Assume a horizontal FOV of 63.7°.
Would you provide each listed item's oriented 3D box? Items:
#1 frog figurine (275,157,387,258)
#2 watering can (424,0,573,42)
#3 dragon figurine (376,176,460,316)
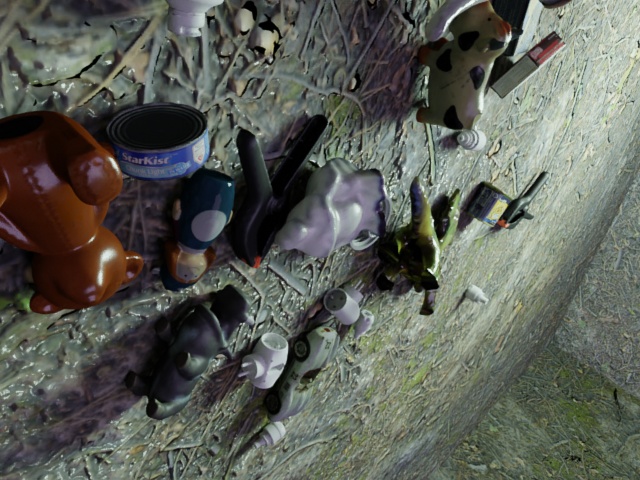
[{"bbox_3d":[0.002,-0.034,0.680,0.161,0.124,0.134,-24,153,-23],"label":"frog figurine"},{"bbox_3d":[0.252,-0.370,0.653,0.223,0.104,0.349,21,85,-27],"label":"watering can"},{"bbox_3d":[0.216,-0.014,1.013,0.248,0.123,0.400,-52,153,-39],"label":"dragon figurine"}]
